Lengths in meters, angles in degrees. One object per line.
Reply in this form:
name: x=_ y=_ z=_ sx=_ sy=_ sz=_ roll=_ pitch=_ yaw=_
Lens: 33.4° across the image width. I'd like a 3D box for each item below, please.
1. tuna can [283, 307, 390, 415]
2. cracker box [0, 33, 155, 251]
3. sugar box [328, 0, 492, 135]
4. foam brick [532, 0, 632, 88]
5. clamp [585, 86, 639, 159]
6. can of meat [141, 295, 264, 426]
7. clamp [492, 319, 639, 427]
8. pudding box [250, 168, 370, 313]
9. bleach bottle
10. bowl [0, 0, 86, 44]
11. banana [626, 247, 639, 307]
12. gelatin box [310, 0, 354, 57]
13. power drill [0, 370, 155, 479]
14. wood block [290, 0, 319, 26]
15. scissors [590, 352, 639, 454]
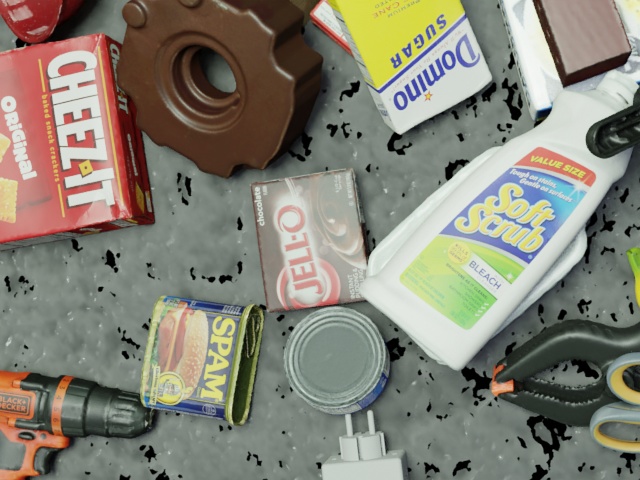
tuna can: x=0.015 y=0.101 z=0.885 sx=0.086 sy=0.033 sz=0.086 roll=-5 pitch=68 yaw=12
cracker box: x=-0.266 y=-0.077 z=0.932 sx=0.214 sy=0.072 sz=0.164 roll=-10 pitch=87 yaw=9
sugar box: x=0.062 y=-0.182 z=0.846 sx=0.093 sy=0.048 sz=0.176 roll=-30 pitch=112 yaw=-2
foam brick: x=0.194 y=-0.162 z=0.797 sx=0.051 sy=0.053 sz=0.078 roll=-19 pitch=85 yaw=10
clamp: x=0.262 y=-0.093 z=0.731 sx=0.120 sy=0.171 sz=0.039 roll=4 pitch=115 yaw=30
can of meat: x=-0.100 y=0.100 z=0.903 sx=0.084 sy=0.057 sz=0.102 roll=7 pitch=80 yaw=13
clamp: x=0.244 y=0.111 z=0.845 sx=0.210 sy=0.036 sz=0.164 roll=-13 pitch=111 yaw=19
pudding box: x=-0.006 y=0.001 z=0.901 sx=0.090 sy=0.039 sz=0.113 roll=-8 pitch=87 yaw=10
bleach bottle: x=0.145 y=-0.027 z=0.801 sx=0.102 sy=0.068 sz=0.251 roll=39 pitch=89 yaw=6
bowl: x=-0.235 y=-0.252 z=0.916 sx=0.162 sy=0.055 sz=0.162 roll=23 pitch=120 yaw=46
banana: x=0.334 y=0.059 z=0.835 sx=0.198 sy=0.037 sz=0.070 roll=11 pitch=119 yaw=9
gelatin box: x=0.047 y=-0.198 z=0.903 sx=0.073 sy=0.030 sz=0.089 roll=41 pitch=95 yaw=7
power drill: x=-0.243 y=0.209 z=0.929 sx=0.184 sy=0.057 sz=0.187 roll=7 pitch=88 yaw=7
wood block: x=-0.086 y=-0.275 z=0.897 sx=0.206 sy=0.090 sz=0.090 roll=31 pitch=94 yaw=9
scissors: x=0.304 y=0.120 z=0.806 sx=0.202 sy=0.016 sz=0.096 roll=-10 pitch=114 yaw=15
